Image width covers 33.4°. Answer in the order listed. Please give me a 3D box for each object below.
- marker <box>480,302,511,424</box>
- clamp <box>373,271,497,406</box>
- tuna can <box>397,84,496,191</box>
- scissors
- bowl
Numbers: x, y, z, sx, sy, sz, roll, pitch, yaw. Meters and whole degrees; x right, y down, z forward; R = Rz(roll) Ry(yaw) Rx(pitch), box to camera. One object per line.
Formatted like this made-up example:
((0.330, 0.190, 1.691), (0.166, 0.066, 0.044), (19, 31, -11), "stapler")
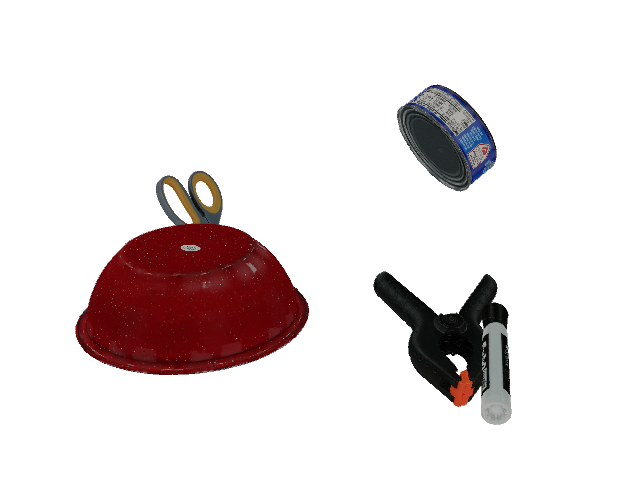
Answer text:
((0.118, 0.079, 0.717), (0.020, 0.020, 0.121), (0, 29, 9), "marker")
((0.126, 0.082, 0.987), (0.120, 0.039, 0.171), (-9, 40, -9), "clamp")
((0.103, -0.084, 0.872), (0.033, 0.086, 0.086), (-39, 10, -13), "tuna can")
((-0.115, 0.001, 1.244), (0.016, 0.201, 0.096), (-28, 15, 41), "scissors")
((-0.089, 0.030, 0.732), (0.162, 0.055, 0.162), (-2, 22, 1), "bowl")
